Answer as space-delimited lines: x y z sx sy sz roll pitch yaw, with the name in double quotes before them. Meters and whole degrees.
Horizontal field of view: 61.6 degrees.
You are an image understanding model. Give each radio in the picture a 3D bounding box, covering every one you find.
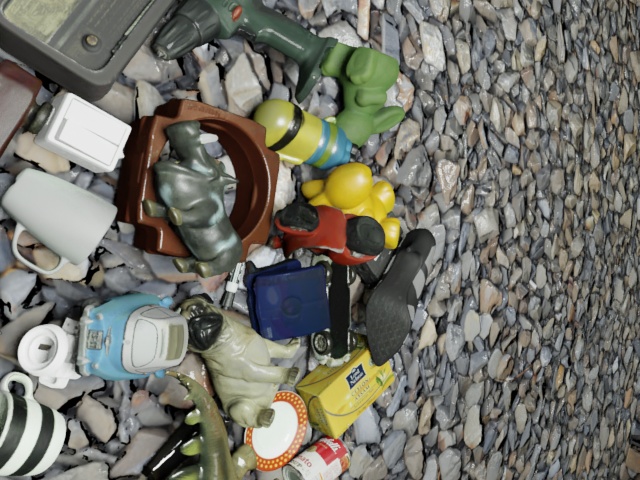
"radio" -0.251 -0.283 0.621 0.131 0.073 0.229 37 70 -24

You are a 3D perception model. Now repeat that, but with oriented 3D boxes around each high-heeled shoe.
"high-heeled shoe" 0.148 0.098 0.972 0.145 0.086 0.248 -6 115 -69

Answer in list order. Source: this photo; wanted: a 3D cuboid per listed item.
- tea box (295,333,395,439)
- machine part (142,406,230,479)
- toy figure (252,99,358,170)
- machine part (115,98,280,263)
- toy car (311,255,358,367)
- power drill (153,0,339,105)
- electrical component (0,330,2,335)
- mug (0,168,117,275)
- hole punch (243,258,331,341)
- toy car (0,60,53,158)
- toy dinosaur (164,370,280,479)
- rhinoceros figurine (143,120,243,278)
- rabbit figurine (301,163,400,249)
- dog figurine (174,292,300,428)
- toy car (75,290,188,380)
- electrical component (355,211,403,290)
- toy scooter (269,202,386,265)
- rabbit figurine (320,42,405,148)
"tea box" 0.048 0.254 0.955 0.169 0.068 0.098 -35 116 -34
"machine part" -0.192 0.290 0.763 0.139 0.039 0.084 -46 130 -32
"toy figure" -0.021 -0.160 0.830 0.180 0.089 0.082 16 47 -26
"machine part" -0.162 -0.074 0.727 0.201 0.087 0.201 10 86 -41
"toy car" 0.022 0.114 0.919 0.073 0.056 0.201 5 83 -42
"power drill" -0.090 -0.281 0.752 0.207 0.086 0.232 30 64 -9
"electrical component" -0.381 0.137 0.555 0.047 0.075 0.119 27 78 -41
"mug" -0.308 -0.022 0.610 0.107 0.081 0.109 39 73 -25
"hole punch" -0.049 0.095 0.843 0.116 0.092 0.142 -17 108 -36
"toy car" -0.365 -0.094 0.562 0.089 0.053 0.202 32 76 -28
"toy dinosaur" -0.149 0.374 0.736 0.198 0.105 0.470 -11 108 -45
"rhinoceros figurine" -0.142 -0.045 0.640 0.112 0.073 0.190 -29 112 -35
"rabbit figurine" 0.047 -0.066 0.870 0.173 0.162 0.122 69 24 -62
"dog figurine" -0.143 0.180 0.777 0.190 0.121 0.172 26 99 -12
"toy car" -0.215 0.116 0.649 0.161 0.103 0.109 38 55 -76
"electrical component" 0.102 0.010 0.991 0.115 0.058 0.134 -50 123 -30
"toy scooter" -0.002 -0.002 0.805 0.184 0.135 0.075 16 64 -31
"rabbit figurine" 0.064 -0.234 0.922 0.159 0.121 0.170 0 112 -49
